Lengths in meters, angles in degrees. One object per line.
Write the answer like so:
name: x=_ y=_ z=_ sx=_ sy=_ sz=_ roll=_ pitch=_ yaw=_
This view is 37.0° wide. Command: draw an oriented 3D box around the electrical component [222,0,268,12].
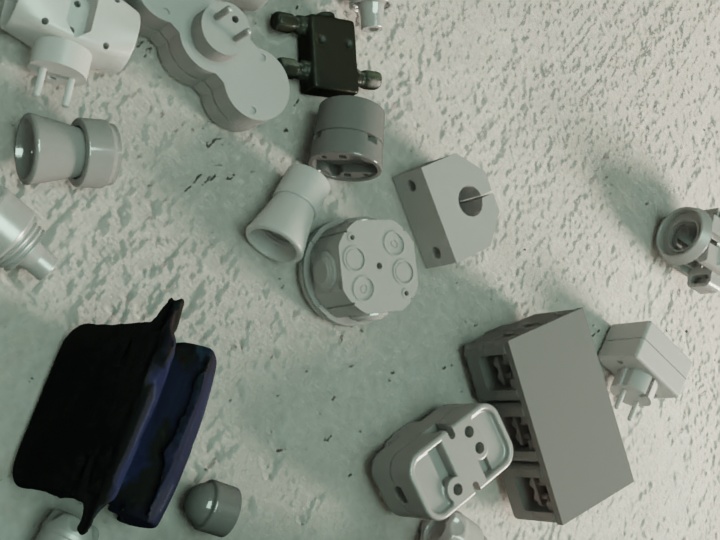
electrical component: x=-0.091 y=-0.238 z=0.766 sx=0.077 sy=0.044 sz=0.079 roll=29 pitch=68 yaw=-28

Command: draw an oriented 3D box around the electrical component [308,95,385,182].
electrical component: x=-0.009 y=-0.097 z=0.797 sx=0.055 sy=0.055 sz=0.047 roll=18 pitch=70 yaw=-31

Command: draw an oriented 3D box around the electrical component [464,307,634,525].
electrical component: x=0.150 y=0.116 z=0.869 sx=0.089 sy=0.062 sz=0.150 roll=-19 pitch=94 yaw=-35

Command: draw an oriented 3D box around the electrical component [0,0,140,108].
electrical component: x=-0.188 y=-0.143 z=0.685 sx=0.077 sy=0.043 sz=0.079 roll=19 pitch=73 yaw=-31

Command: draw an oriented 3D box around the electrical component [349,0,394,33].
electrical component: x=0.008 y=-0.216 z=0.832 sx=0.043 sy=0.043 sz=0.062 roll=1 pitch=84 yaw=-34

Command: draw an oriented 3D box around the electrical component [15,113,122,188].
electrical component: x=-0.184 y=-0.074 z=0.678 sx=0.055 sy=0.045 sz=0.045 roll=0 pitch=83 yaw=-35

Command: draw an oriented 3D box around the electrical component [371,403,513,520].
electrical component: x=0.059 y=0.141 z=0.804 sx=0.095 sy=0.059 sz=0.053 roll=-31 pitch=101 yaw=-34

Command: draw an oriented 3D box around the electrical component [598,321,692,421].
electrical component: x=0.244 y=0.095 z=0.946 sx=0.066 sy=0.047 sz=0.076 roll=41 pitch=63 yaw=-23

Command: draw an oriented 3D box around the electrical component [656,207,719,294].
electrical component: x=0.316 y=-0.025 z=1.007 sx=0.057 sy=0.058 sz=0.078 roll=26 pitch=69 yaw=-32

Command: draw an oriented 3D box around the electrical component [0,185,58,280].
electrical component: x=-0.212 y=-0.020 z=0.651 sx=0.062 sy=0.043 sz=0.043 roll=44 pitch=61 yaw=-23

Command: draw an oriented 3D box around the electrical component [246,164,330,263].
electrical component: x=-0.048 y=-0.043 z=0.770 sx=0.044 sy=0.044 sz=0.065 roll=40 pitch=58 yaw=-24

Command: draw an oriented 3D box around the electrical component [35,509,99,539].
electrical component: x=-0.185 y=0.178 z=0.646 sx=0.035 sy=0.035 sz=0.061 roll=37 pitch=66 yaw=-25

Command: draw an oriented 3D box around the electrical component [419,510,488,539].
electrical component: x=0.078 y=0.211 z=0.817 sx=0.062 sy=0.043 sz=0.043 roll=39 pitch=63 yaw=-26

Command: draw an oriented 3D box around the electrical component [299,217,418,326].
electrical component: x=0.000 y=0.000 z=0.789 sx=0.080 sy=0.051 sz=0.080 roll=6 pitch=80 yaw=-34

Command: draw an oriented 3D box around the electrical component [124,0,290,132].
electrical component: x=-0.099 y=-0.159 z=0.731 sx=0.138 sy=0.074 sz=0.052 roll=48 pitch=60 yaw=-19
